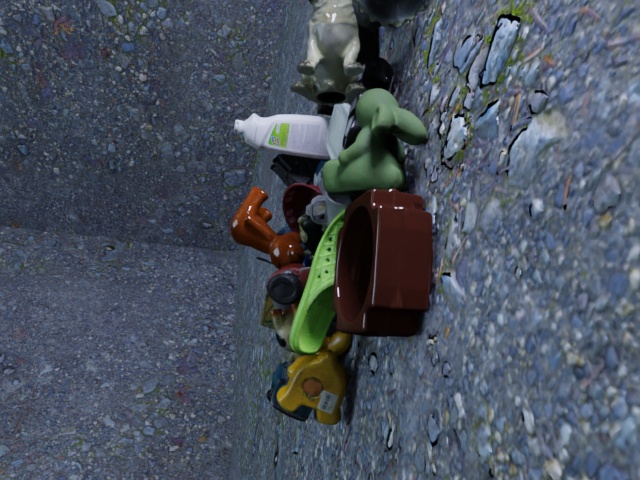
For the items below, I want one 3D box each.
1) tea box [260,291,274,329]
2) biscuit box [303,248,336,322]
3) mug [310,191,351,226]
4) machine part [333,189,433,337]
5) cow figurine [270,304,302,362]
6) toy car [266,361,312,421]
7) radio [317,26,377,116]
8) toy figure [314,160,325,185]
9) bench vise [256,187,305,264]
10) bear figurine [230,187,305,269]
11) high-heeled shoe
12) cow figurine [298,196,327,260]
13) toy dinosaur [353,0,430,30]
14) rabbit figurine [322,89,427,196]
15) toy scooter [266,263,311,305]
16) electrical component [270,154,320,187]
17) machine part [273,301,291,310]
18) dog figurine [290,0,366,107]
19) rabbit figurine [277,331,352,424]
[{"bbox_3d":[-0.091,0.157,1.387,0.169,0.068,0.098,-46,-31,-70],"label":"tea box"},{"bbox_3d":[0.003,0.091,1.164,0.203,0.059,0.062,-105,25,-59],"label":"biscuit box"},{"bbox_3d":[0.037,-0.047,1.009,0.081,0.110,0.107,-107,13,-47],"label":"mug"},{"bbox_3d":[0.087,0.038,0.778,0.201,0.087,0.201,145,129,-73],"label":"machine part"},{"bbox_3d":[-0.042,0.203,1.130,0.195,0.086,0.127,63,-167,-76],"label":"cow figurine"},{"bbox_3d":[-0.049,0.321,1.212,0.103,0.109,0.162,-55,10,17],"label":"toy car"},{"bbox_3d":[0.054,-0.373,1.161,0.229,0.073,0.131,136,139,-69],"label":"radio"},{"bbox_3d":[0.011,-0.106,1.252,0.064,0.058,0.154,-14,-66,-62],"label":"toy figure"},{"bbox_3d":[-0.067,-0.010,1.343,0.241,0.129,0.223,-70,-13,-61],"label":"bench vise"},{"bbox_3d":[-0.099,-0.012,1.200,0.132,0.196,0.120,-56,-22,-25],"label":"bear figurine"},{"bbox_3d":[0.078,-0.199,0.961,0.145,0.086,0.248,-110,34,-70],"label":"high-heeled shoe"},{"bbox_3d":[-0.001,-0.002,1.105,0.098,0.068,0.167,-42,-38,-34],"label":"cow figurine"},{"bbox_3d":[0.099,-0.442,0.940,0.405,0.131,0.192,-151,69,-83],"label":"toy dinosaur"},{"bbox_3d":[0.081,-0.154,0.823,0.159,0.121,0.170,174,100,-70],"label":"rabbit figurine"},{"bbox_3d":[-0.009,0.072,1.053,0.135,0.184,0.075,-51,-51,-70],"label":"toy scooter"},{"bbox_3d":[-0.036,-0.171,1.311,0.115,0.134,0.058,-41,-9,-25],"label":"electrical component"},{"bbox_3d":[-0.061,0.171,1.242,0.079,0.079,0.242,-98,0,-49],"label":"machine part"},{"bbox_3d":[0.018,-0.336,0.886,0.172,0.121,0.190,132,141,-74],"label":"dog figurine"},{"bbox_3d":[-0.005,0.240,1.016,0.173,0.122,0.162,-10,-70,-84],"label":"rabbit figurine"}]
